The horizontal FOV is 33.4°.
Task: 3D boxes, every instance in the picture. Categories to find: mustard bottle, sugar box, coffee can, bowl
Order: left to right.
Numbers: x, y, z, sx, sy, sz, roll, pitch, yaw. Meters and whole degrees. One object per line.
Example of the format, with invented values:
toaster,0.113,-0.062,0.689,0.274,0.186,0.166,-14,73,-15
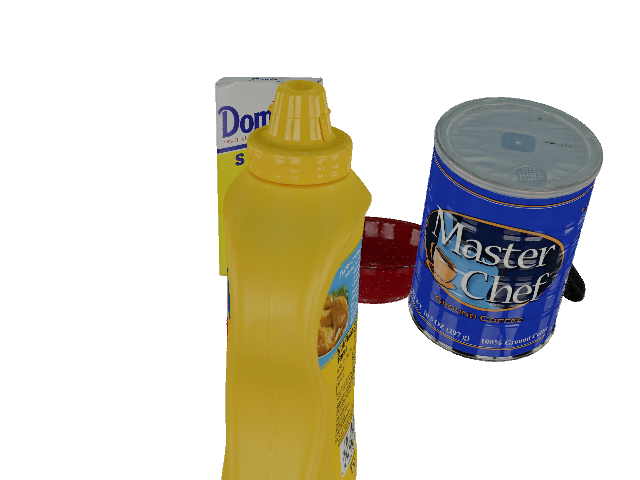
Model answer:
sugar box,-0.045,-0.056,0.952,0.093,0.176,0.048,1,16,7
mustard bottle,-0.010,0.029,0.441,0.058,0.192,0.096,8,25,11
bowl,0.051,0.024,1.106,0.162,0.055,0.162,2,18,-1
coffee can,0.116,-0.007,0.692,0.103,0.140,0.103,3,39,-3

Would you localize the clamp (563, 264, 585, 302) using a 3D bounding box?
clamp,0.166,-0.007,0.914,0.120,0.171,0.039,-27,11,-40
